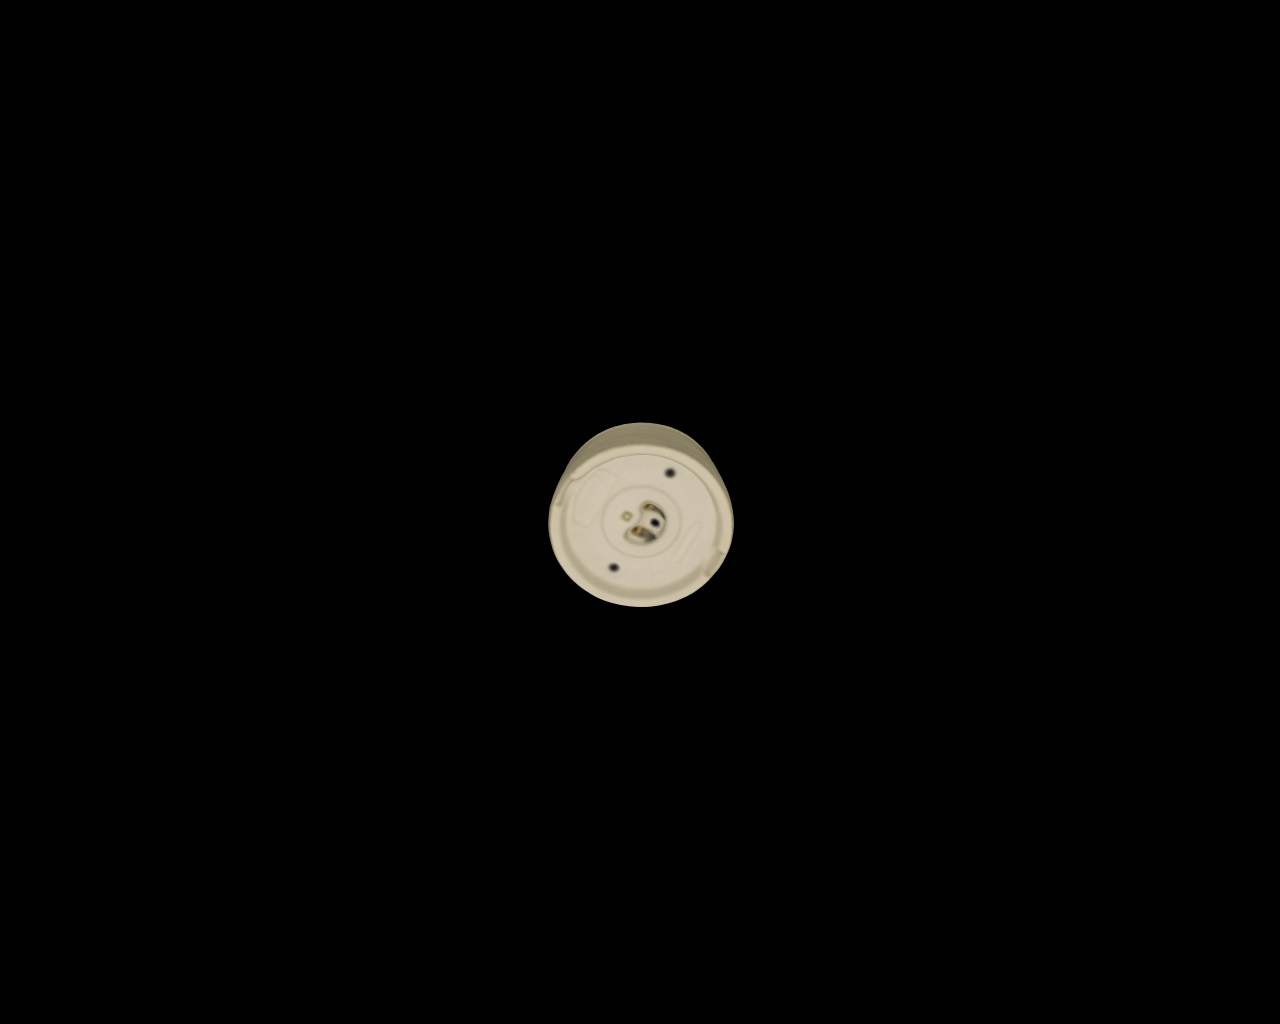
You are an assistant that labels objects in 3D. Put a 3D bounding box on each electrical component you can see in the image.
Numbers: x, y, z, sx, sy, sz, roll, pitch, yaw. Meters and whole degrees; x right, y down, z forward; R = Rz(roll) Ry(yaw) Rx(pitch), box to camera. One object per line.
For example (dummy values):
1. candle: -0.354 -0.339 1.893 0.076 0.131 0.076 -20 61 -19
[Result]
1. electrical component: 0.001 -0.003 0.650 0.108 0.108 0.060 0 25 0
